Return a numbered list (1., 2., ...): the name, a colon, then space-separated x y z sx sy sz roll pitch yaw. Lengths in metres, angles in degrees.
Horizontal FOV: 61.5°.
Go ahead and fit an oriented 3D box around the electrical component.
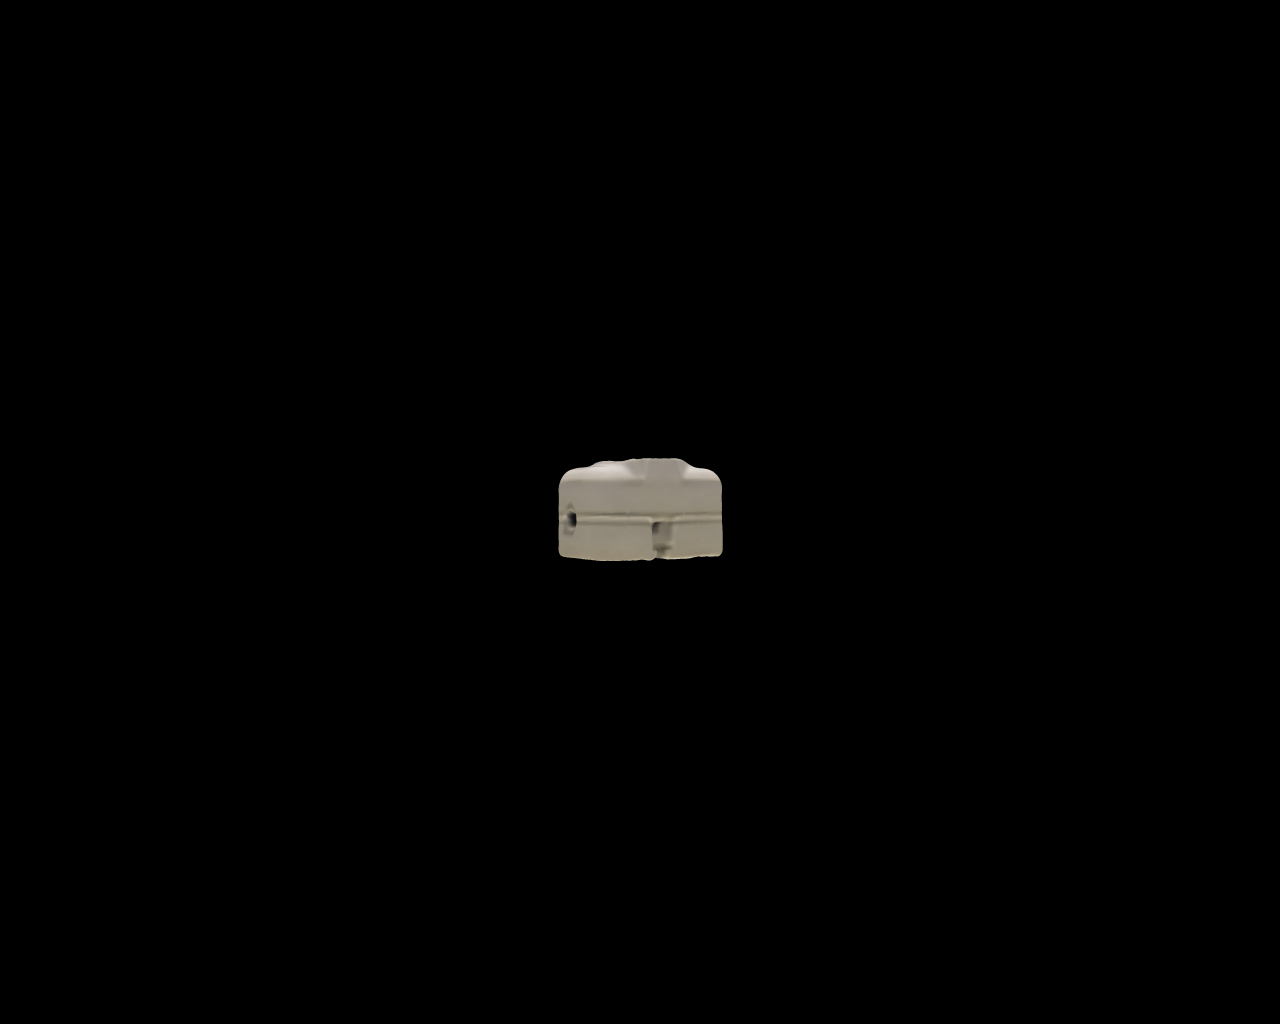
1. electrical component: 0.001 -0.003 0.650 0.095 0.059 0.053 0 0 -28
